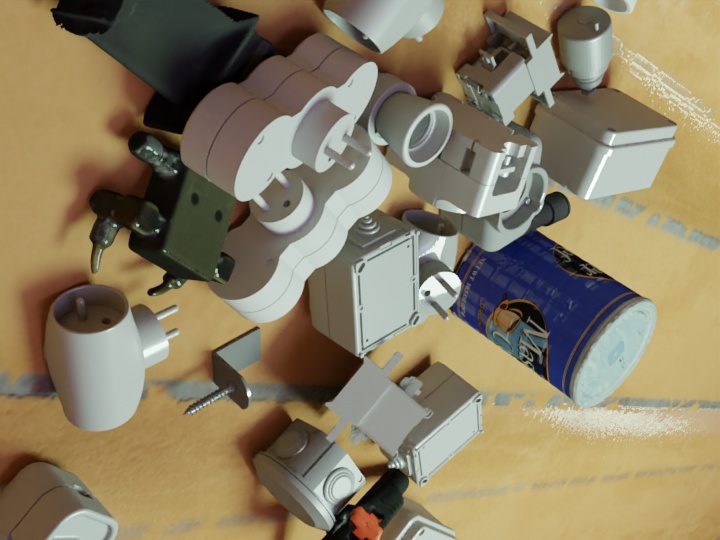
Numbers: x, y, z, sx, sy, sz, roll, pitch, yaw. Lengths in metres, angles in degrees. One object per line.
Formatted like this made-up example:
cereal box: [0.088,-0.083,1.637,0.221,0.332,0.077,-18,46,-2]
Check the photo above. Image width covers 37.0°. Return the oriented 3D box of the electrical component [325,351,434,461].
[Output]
electrical component: [0.015,0.102,0.806,0.078,0.063,0.121,-50,176,-3]

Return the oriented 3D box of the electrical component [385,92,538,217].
electrical component: [0.066,-0.076,0.732,0.050,0.089,0.055,-15,131,-43]

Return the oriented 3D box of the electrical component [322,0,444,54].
electrical component: [0.025,-0.165,0.644,0.077,0.044,0.079,-54,147,1]

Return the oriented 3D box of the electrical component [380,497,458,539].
electrical component: [0.039,0.265,1.035,0.078,0.057,0.113,-52,147,-2]

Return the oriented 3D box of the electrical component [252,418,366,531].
electrical component: [-0.040,0.157,0.824,0.051,0.080,0.080,-46,146,-21]

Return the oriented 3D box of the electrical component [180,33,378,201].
electrical component: [-0.028,-0.079,0.597,0.138,0.074,0.052,-41,159,-46]

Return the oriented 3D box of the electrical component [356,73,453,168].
electrical component: [0.025,-0.098,0.694,0.045,0.055,0.045,-31,141,-30]

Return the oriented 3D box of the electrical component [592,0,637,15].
electrical component: [0.200,-0.230,0.802,0.065,0.044,0.044,-58,147,-2]

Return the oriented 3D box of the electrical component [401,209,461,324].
electrical component: [0.049,0.007,0.796,0.043,0.079,0.077,3,119,-31]

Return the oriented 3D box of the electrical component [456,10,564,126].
electrical component: [0.105,-0.141,0.766,0.064,0.042,0.081,-45,145,-6]

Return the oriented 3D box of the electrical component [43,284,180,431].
electrical component: [-0.140,0.044,0.631,0.079,0.044,0.077,-27,138,-34]

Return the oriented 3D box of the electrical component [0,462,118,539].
electrical component: [-0.203,0.168,0.652,0.095,0.059,0.053,-51,146,-5]

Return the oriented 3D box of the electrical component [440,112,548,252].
electrical component: [0.101,-0.065,0.812,0.054,0.059,0.095,-31,140,-30]

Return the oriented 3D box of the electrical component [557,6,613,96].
electrical component: [0.174,-0.166,0.827,0.040,0.040,0.078,-42,145,-17]

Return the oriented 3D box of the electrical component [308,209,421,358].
electrical component: [0.000,0.000,0.752,0.062,0.061,0.096,-28,131,-33]

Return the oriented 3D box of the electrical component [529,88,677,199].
electrical component: [0.195,-0.105,0.873,0.113,0.078,0.057,-13,132,-45]

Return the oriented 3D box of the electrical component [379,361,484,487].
electrical component: [0.053,0.134,0.930,0.096,0.061,0.061,-37,144,-23]

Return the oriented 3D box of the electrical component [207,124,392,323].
electrical component: [-0.044,-0.037,0.666,0.138,0.052,0.073,-50,146,-5]
